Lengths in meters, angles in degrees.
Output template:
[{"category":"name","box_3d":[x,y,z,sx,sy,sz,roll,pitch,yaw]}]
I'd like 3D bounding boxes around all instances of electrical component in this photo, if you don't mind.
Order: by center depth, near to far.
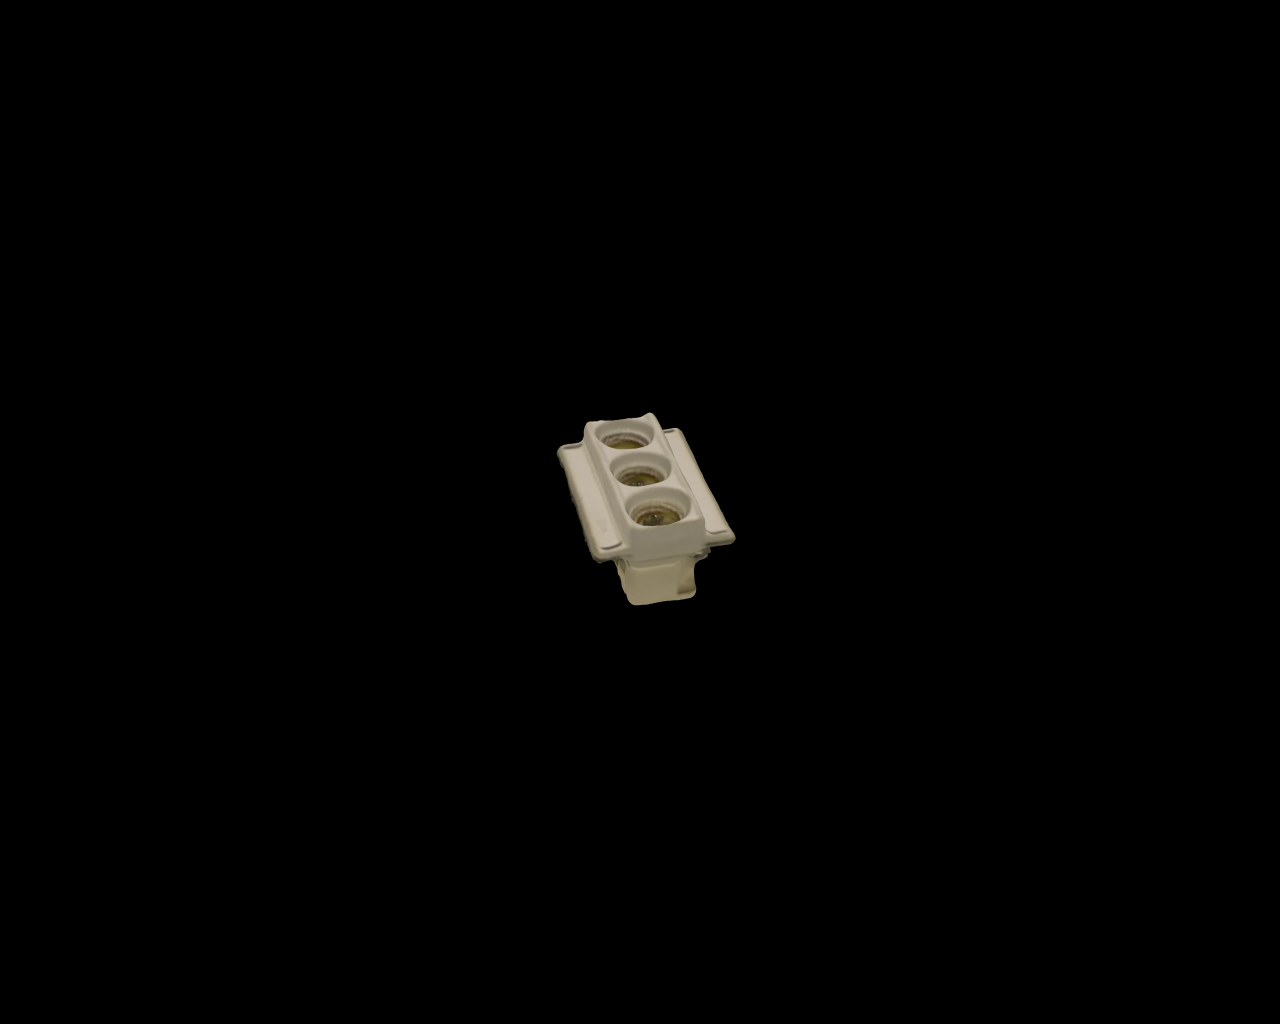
[{"category":"electrical component","box_3d":[0.001,-0.003,0.650,0.079,0.063,0.121,-8,36,-11]}]
